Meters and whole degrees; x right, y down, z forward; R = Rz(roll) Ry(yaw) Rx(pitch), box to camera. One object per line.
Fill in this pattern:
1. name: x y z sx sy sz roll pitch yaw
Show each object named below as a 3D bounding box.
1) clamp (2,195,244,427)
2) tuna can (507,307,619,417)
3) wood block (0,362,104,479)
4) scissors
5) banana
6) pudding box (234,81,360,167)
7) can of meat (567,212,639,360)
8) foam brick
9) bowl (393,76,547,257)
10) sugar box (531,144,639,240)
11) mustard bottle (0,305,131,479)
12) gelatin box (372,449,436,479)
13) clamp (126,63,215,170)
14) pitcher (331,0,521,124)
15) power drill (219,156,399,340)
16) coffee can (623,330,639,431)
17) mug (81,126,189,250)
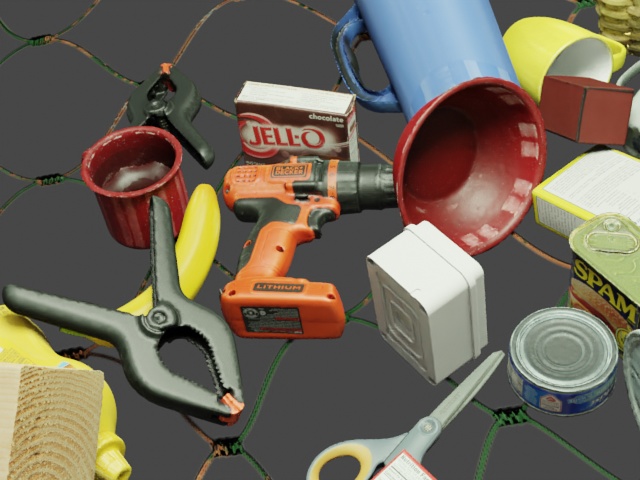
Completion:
1. clamp: -0.130 0.062 0.877 0.210 0.036 0.164 40 59 12
2. tuna can: 0.191 0.095 0.843 0.086 0.034 0.086 -4 47 5
3. wood block: -0.271 0.133 0.788 0.206 0.090 0.091 0 81 29
4. scissors: 0.063 0.147 0.826 0.096 0.016 0.201 19 53 20
5. banana: -0.136 0.031 0.934 0.197 0.069 0.037 -49 13 -33
6. pudding box: -0.020 -0.101 1.016 0.113 0.090 0.039 7 48 14
7. can of meat: 0.244 0.042 0.849 0.057 0.084 0.102 -30 50 -18
8. foam brick: 0.241 -0.120 0.977 0.053 0.051 0.078 1 16 -16
9. bowl: 0.119 -0.067 0.931 0.162 0.162 0.055 -31 32 -19
10. sugar box: 0.277 -0.017 0.909 0.093 0.048 0.176 -34 44 -20
11. mustard bottle: -0.219 0.135 0.848 0.192 0.058 0.096 31 74 30
12. gelatin box: 0.055 0.204 0.749 0.089 0.030 0.073 -38 64 -25
13. clamp: -0.153 -0.121 1.089 0.120 0.039 0.171 3 48 9
14. pitcher: 0.110 -0.184 1.059 0.144 0.149 0.243 5 47 -20
15. power drill: -0.006 0.001 0.945 0.184 0.057 0.187 -2 44 11
16. coffee can: 0.306 0.101 0.773 0.140 0.103 0.103 -12 47 -3
17. mug: -0.176 -0.049 0.997 0.117 0.081 0.093 22 54 25
